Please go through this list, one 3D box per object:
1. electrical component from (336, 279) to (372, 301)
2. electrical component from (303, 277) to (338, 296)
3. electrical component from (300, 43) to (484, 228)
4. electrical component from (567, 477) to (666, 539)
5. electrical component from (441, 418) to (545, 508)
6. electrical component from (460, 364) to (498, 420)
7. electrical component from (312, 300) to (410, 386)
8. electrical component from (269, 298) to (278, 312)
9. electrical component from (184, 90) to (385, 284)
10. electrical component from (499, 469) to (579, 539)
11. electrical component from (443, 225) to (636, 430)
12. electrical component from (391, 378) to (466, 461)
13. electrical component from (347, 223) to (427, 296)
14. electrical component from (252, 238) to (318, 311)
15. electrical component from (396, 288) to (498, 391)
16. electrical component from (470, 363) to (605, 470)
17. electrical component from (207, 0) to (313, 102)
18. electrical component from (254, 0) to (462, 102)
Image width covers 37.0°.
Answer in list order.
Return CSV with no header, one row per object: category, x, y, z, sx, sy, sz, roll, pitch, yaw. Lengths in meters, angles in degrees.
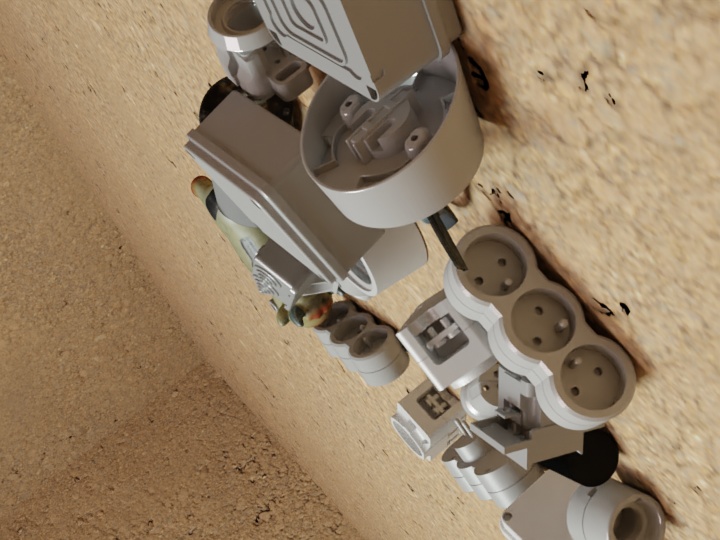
electrical component,0.000,0.000,0.939,0.043,0.043,0.081,50,167,9
electrical component,-0.049,-0.008,1.021,0.042,0.081,0.063,106,154,-73
electrical component,0.017,-0.074,0.576,0.099,0.099,0.064,39,168,45
electrical component,0.184,0.179,0.768,0.055,0.055,0.047,56,163,-15
electrical component,0.111,0.166,0.985,0.073,0.052,0.138,55,167,-7
electrical component,0.104,0.096,0.852,0.040,0.040,0.046,50,161,8
electrical component,0.007,0.087,1.129,0.073,0.052,0.138,59,165,-29
electrical component,-0.073,0.023,1.210,0.048,0.062,0.048,48,167,16
electrical component,-0.052,-0.057,0.744,0.109,0.056,0.108,37,171,44
electrical component,0.174,0.216,0.845,0.113,0.078,0.057,41,166,40
electrical component,0.105,0.040,0.665,0.138,0.052,0.073,50,167,10
electrical component,0.069,0.152,1.082,0.050,0.056,0.089,47,166,21
electrical component,-0.005,-0.029,0.842,0.108,0.060,0.108,48,167,16
electrical component,-0.052,-0.019,0.949,0.048,0.099,0.099,39,166,2
electrical component,0.068,0.042,0.731,0.055,0.050,0.089,52,-163,-1
electrical component,0.118,0.091,0.716,0.042,0.081,0.063,29,125,59
electrical component,-0.070,-0.157,0.729,0.078,0.058,0.057,43,167,32
electrical component,-0.009,-0.146,0.549,0.113,0.057,0.078,39,162,45
